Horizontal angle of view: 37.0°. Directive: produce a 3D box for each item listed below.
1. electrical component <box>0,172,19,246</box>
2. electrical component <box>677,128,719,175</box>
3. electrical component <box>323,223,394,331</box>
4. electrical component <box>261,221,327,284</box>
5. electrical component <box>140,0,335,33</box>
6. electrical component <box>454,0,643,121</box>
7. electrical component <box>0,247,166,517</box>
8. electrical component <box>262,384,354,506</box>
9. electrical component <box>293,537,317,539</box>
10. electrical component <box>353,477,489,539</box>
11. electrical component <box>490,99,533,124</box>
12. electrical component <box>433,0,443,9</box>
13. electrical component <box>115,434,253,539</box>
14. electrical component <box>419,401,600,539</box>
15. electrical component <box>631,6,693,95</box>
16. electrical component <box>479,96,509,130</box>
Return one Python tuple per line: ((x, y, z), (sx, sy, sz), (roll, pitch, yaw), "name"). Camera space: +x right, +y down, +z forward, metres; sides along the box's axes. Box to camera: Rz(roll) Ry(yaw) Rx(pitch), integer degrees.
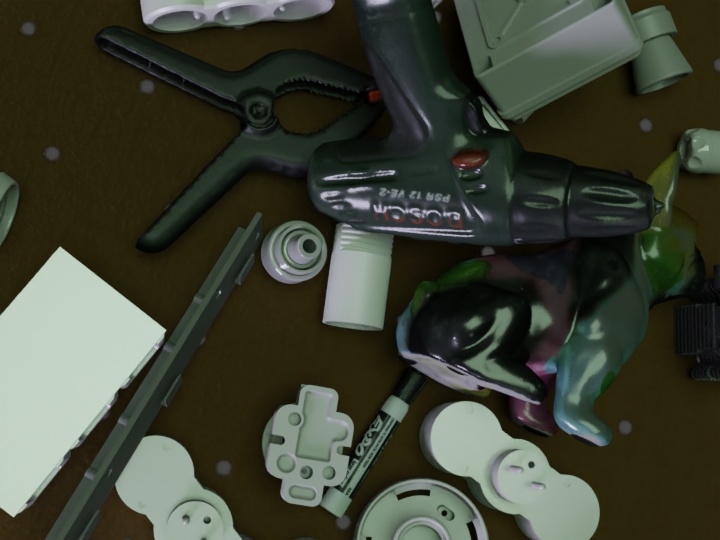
((-0.266, -0.044, 0.721), (0.057, 0.058, 0.078), (19, 80, -4), "electrical component")
((0.279, -0.090, 0.831), (0.061, 0.035, 0.035), (4, 82, -12), "electrical component")
((0.000, 0.000, 0.767), (0.043, 0.043, 0.081), (9, 81, -8), "electrical component")
((-0.043, -0.013, 0.750), (0.043, 0.062, 0.043), (2, 85, -18), "electrical component")
((-0.091, -0.219, 0.776), (0.138, 0.052, 0.073), (-8, 84, -11), "electrical component")
((0.130, -0.178, 0.762), (0.109, 0.056, 0.108), (-26, 46, 21), "electrical component")
((-0.210, 0.073, 0.712), (0.089, 0.062, 0.150), (39, 78, -3), "electrical component")
((-0.037, 0.119, 0.738), (0.058, 0.057, 0.078), (11, 81, -8), "electrical component")
((-0.034, 0.206, 0.723), (0.044, 0.065, 0.044), (1, 82, -10), "electrical component")
((0.044, 0.194, 0.751), (0.099, 0.064, 0.099), (0, 74, 1), "electrical component")
((0.129, -0.142, 0.810), (0.044, 0.044, 0.065), (43, 83, -2), "electrical component")
((0.031, -0.212, 0.795), (0.055, 0.055, 0.047), (-33, 85, -12), "electrical component")
((-0.110, 0.170, 0.710), (0.052, 0.074, 0.138), (-37, 90, -12), "electrical component")
((0.108, 0.144, 0.751), (0.138, 0.074, 0.052), (37, 78, -3), "electrical component")
((0.225, -0.169, 0.827), (0.045, 0.045, 0.055), (-19, 86, -12), "electrical component")
((0.080, -0.079, 0.782), (0.062, 0.061, 0.096), (-38, 90, -12), "electrical component")
